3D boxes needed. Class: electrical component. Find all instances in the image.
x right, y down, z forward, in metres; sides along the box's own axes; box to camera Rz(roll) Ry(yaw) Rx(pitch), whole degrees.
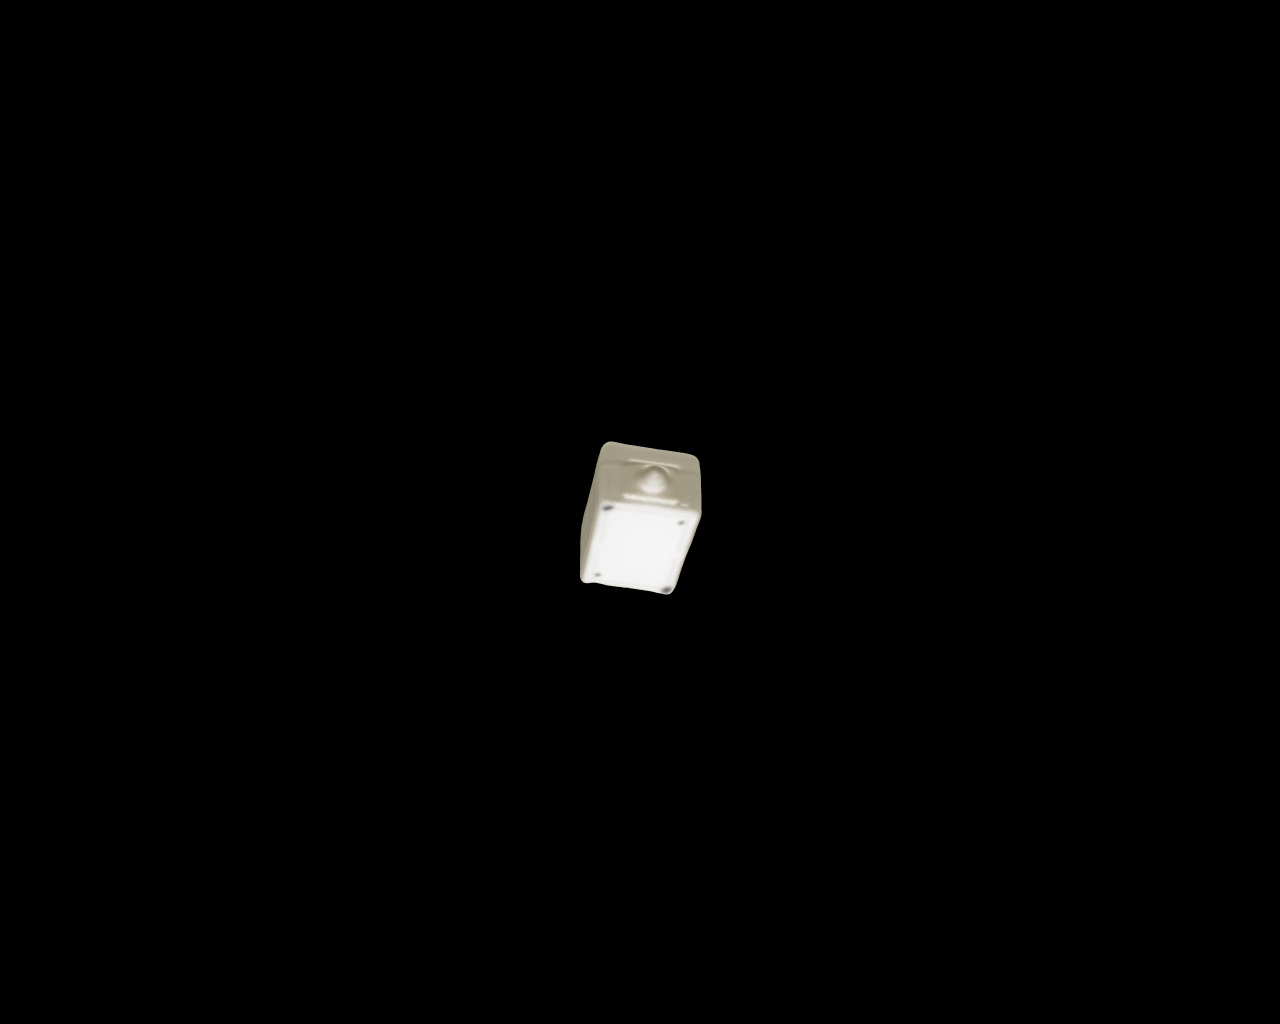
[{"bbox_3d":[0.001,-0.003,0.650,0.062,0.061,0.096,8,-43,-8],"label":"electrical component"}]
